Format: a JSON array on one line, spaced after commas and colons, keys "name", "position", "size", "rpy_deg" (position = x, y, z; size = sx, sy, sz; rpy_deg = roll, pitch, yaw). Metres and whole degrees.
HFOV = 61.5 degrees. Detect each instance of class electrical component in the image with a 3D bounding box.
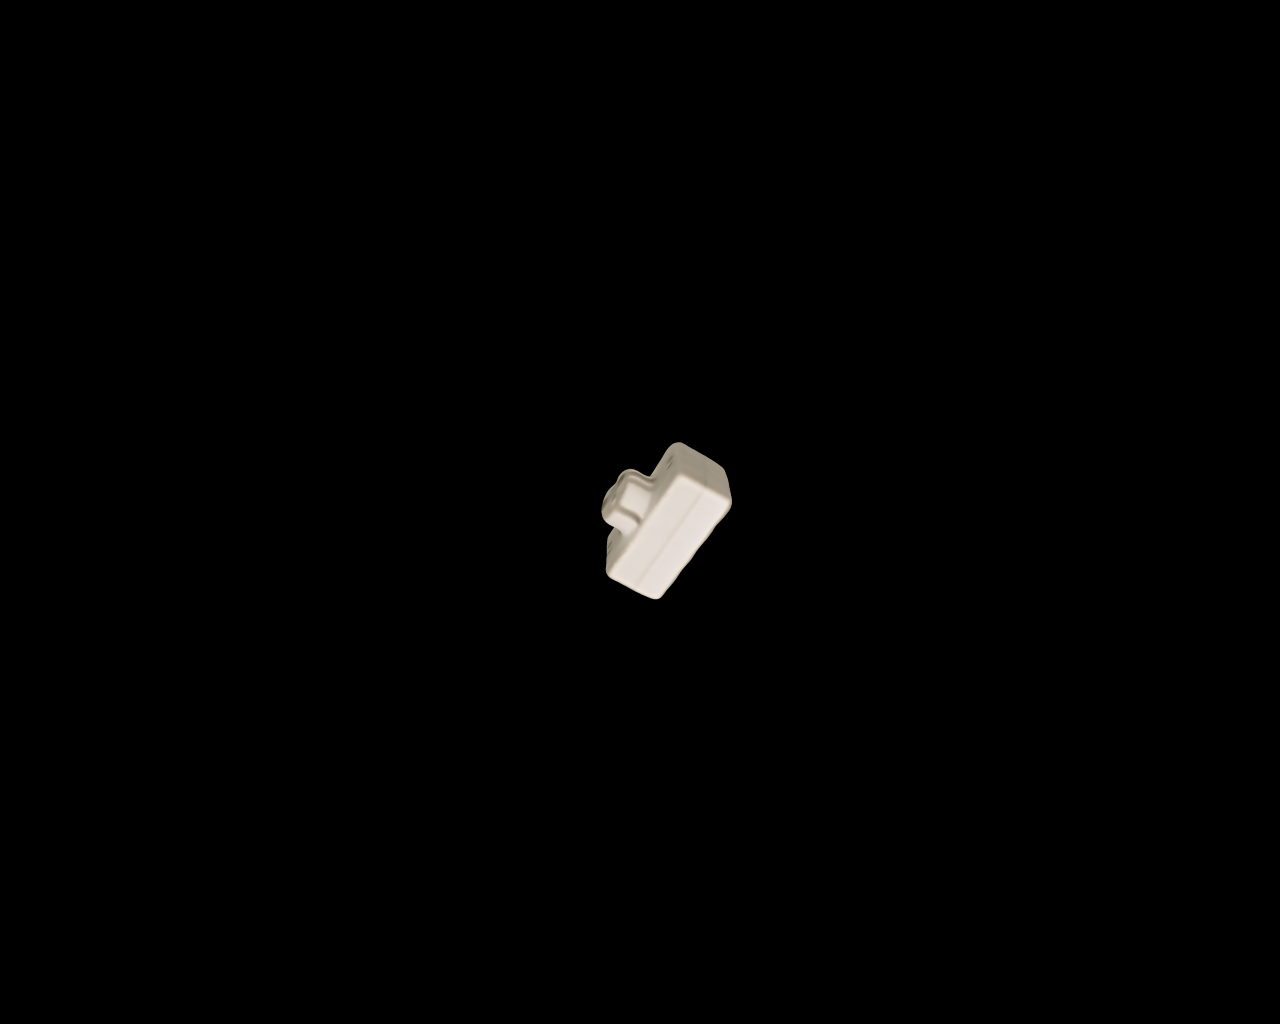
[{"name": "electrical component", "position": [0.001, -0.003, 0.650], "size": [0.076, 0.083, 0.047], "rpy_deg": [29, 24, -14]}]
